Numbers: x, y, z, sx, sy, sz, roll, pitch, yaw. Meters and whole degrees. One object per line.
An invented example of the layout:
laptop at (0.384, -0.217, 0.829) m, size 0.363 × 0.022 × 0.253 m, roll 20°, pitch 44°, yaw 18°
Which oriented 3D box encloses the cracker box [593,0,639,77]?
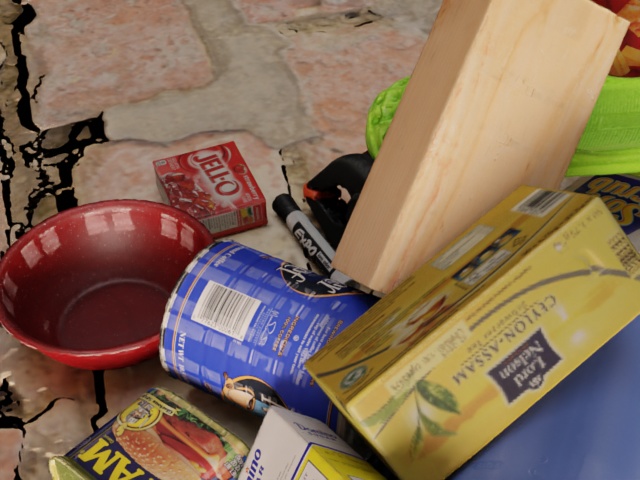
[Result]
cracker box at (0.342, -0.201, 0.920) m, size 0.214 × 0.164 × 0.072 m, roll 17°, pitch 48°, yaw 22°

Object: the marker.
marker at (-0.005, 0.001, 0.828) m, size 0.020 × 0.020 × 0.121 m, roll -21°, pitch 44°, yaw -18°

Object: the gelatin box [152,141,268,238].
gelatin box at (-0.091, -0.040, 0.872) m, size 0.073 × 0.030 × 0.089 m, roll -15°, pitch 43°, yaw -13°

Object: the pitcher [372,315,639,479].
pitcher at (0.133, 0.115, 0.618) m, size 0.149 × 0.145 × 0.242 m, roll 35°, pitch 44°, yaw -1°

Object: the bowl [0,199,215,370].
bowl at (-0.149, 0.041, 0.767) m, size 0.162 × 0.055 × 0.162 m, roll -2°, pitch 42°, yaw 2°

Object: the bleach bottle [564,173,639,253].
bleach bottle at (0.213, -0.001, 0.784) m, size 0.250 × 0.068 × 0.103 m, roll -33°, pitch 51°, yaw -26°

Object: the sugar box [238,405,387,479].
sugar box at (0.003, 0.159, 0.547) m, size 0.048 × 0.093 × 0.176 m, roll 23°, pitch 2°, yaw -23°

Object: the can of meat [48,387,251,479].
can of meat at (-0.098, 0.145, 0.647) m, size 0.102 × 0.057 × 0.083 m, roll 29°, pitch 49°, yaw 31°

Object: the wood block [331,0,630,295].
wood block at (0.096, -0.055, 0.663) m, size 0.090 × 0.206 × 0.091 m, roll 23°, pitch 1°, yaw -16°

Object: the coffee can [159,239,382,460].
coffee can at (-0.018, 0.069, 0.690) m, size 0.140 × 0.103 × 0.102 m, roll 20°, pitch 47°, yaw 25°

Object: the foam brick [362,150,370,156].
foam brick at (0.078, -0.044, 0.848) m, size 0.078 × 0.051 × 0.052 m, roll 33°, pitch 53°, yaw 33°

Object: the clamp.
clamp at (0.043, -0.010, 0.791) m, size 0.039 × 0.120 × 0.172 m, roll 1°, pitch 5°, yaw -30°
